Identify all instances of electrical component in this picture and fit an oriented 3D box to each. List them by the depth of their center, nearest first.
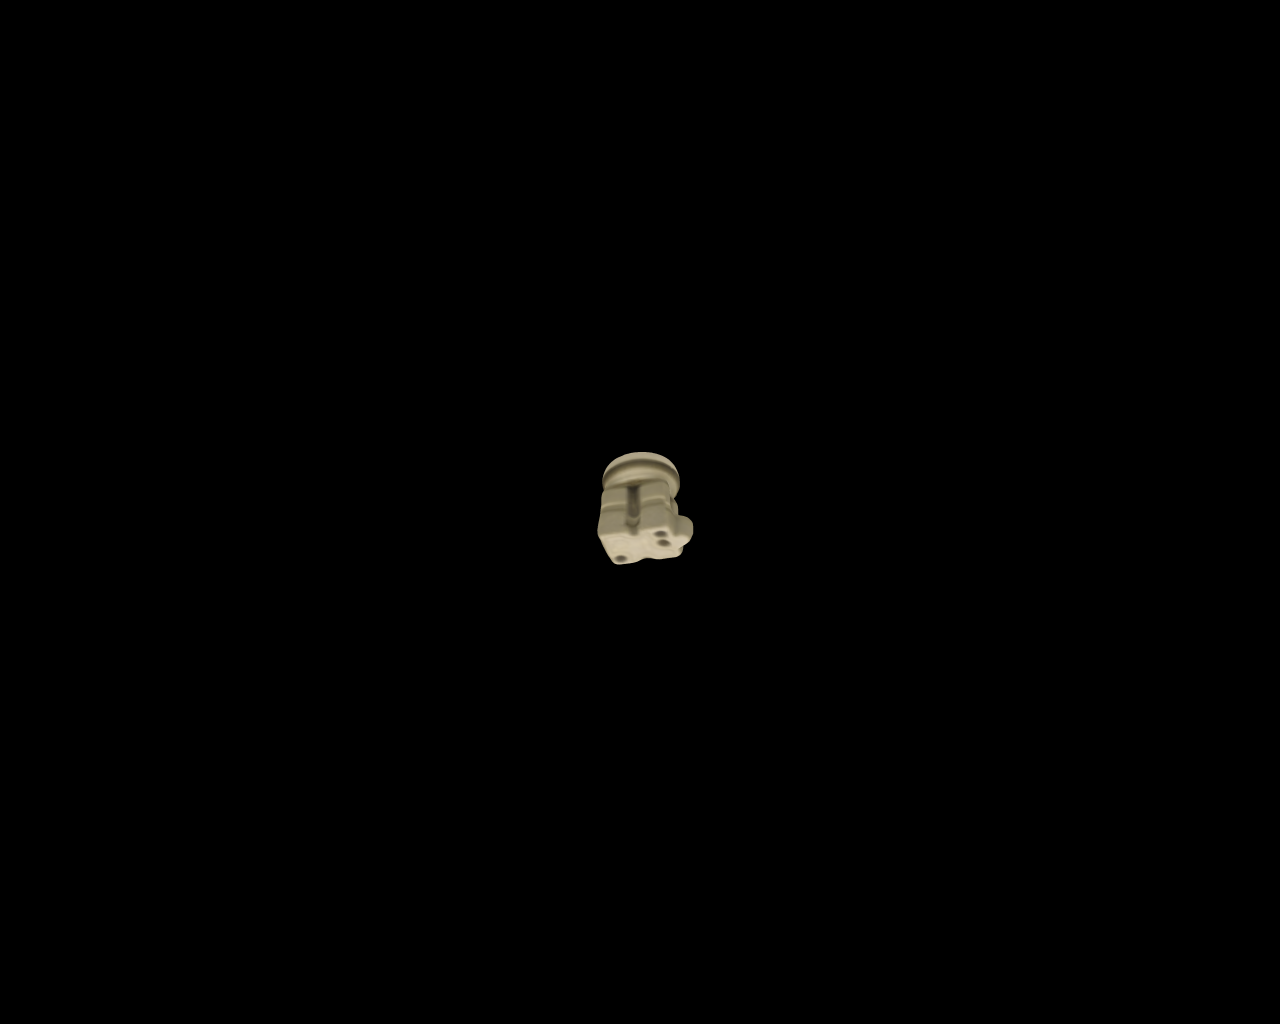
[{"bbox_3d":[0.001,-0.003,0.650,0.066,0.055,0.048,-8,-36,11],"label":"electrical component"}]
